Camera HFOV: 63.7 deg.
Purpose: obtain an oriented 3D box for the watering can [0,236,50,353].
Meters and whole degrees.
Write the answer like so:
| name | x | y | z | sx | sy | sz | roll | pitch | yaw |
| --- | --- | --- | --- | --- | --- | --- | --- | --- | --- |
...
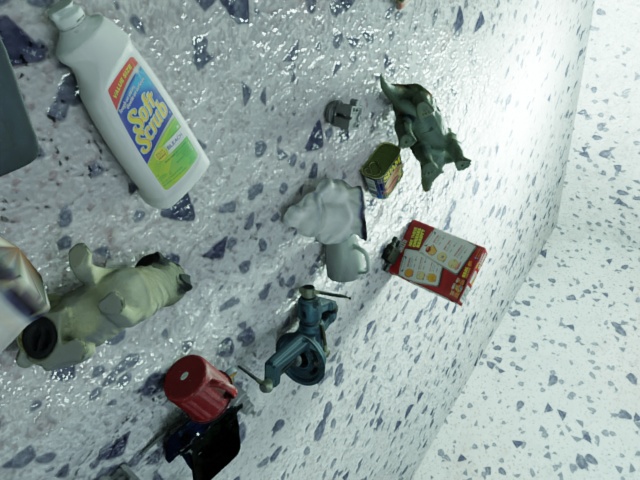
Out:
| name | x | y | z | sx | sy | sz | roll | pitch | yaw |
| --- | --- | --- | --- | --- | --- | --- | --- | --- | --- |
| watering can | -0.371 | 0.109 | 0.503 | 0.228 | 0.105 | 0.339 | -44 | 156 | -26 |

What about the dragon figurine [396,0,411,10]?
| name | x | y | z | sx | sy | sz | roll | pitch | yaw |
| --- | --- | --- | --- | --- | --- | --- | --- | --- | --- |
| dragon figurine | 0.138 | -0.586 | 0.869 | 0.400 | 0.122 | 0.248 | 82 | 26 | -42 |

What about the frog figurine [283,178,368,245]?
| name | x | y | z | sx | sy | sz | roll | pitch | yaw |
| --- | --- | --- | --- | --- | --- | --- | --- | --- | --- |
| frog figurine | 0.003 | -0.050 | 0.993 | 0.160 | 0.125 | 0.134 | -9 | 134 | -13 |
